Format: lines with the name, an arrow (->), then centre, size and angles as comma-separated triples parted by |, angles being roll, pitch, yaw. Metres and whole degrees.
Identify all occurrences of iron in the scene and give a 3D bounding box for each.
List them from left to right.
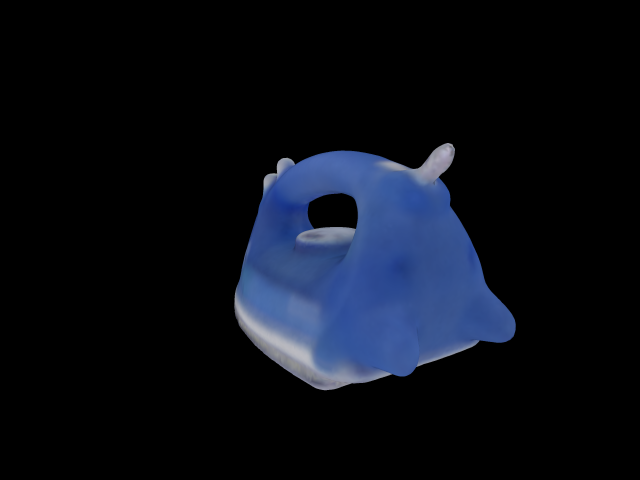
iron -> 0.004, 0.001, 0.400 | 0.119, 0.141, 0.257 | -8, 14, -35
